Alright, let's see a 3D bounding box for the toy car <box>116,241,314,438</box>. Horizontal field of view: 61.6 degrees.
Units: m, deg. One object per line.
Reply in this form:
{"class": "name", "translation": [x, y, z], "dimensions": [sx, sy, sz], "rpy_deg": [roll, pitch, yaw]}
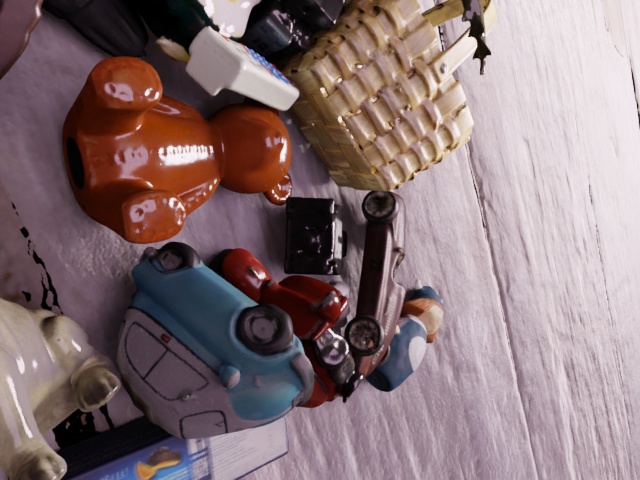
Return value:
{"class": "toy car", "translation": [-0.088, 0.082, 0.383], "dimensions": [0.162, 0.109, 0.103], "rpy_deg": [35, 57, 14]}

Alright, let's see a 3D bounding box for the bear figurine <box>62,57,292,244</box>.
{"class": "bear figurine", "translation": [-0.084, -0.067, 0.416], "dimensions": [0.196, 0.132, 0.120], "rpy_deg": [-11, 97, -36]}

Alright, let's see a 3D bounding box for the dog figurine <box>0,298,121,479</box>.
{"class": "dog figurine", "translation": [-0.217, 0.045, 0.293], "dimensions": [0.121, 0.172, 0.190], "rpy_deg": [-34, 105, -5]}

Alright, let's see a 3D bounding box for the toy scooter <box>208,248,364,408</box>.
{"class": "toy scooter", "translation": [-0.015, 0.082, 0.466], "dimensions": [0.075, 0.135, 0.183], "rpy_deg": [-49, 120, -34]}

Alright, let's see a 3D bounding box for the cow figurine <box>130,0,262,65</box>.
{"class": "cow figurine", "translation": [-0.110, -0.190, 0.369], "dimensions": [0.167, 0.068, 0.098], "rpy_deg": [36, 72, -62]}

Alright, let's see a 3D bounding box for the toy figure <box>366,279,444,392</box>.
{"class": "toy figure", "translation": [0.106, 0.109, 0.631], "dimensions": [0.154, 0.058, 0.064], "rpy_deg": [-45, 156, -36]}

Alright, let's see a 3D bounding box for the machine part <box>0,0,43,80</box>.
{"class": "machine part", "translation": [-0.245, -0.142, 0.278], "dimensions": [0.179, 0.056, 0.179], "rpy_deg": [-14, 119, -27]}

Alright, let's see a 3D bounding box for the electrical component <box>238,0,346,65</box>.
{"class": "electrical component", "translation": [-0.028, -0.221, 0.479], "dimensions": [0.058, 0.115, 0.134], "rpy_deg": [37, 63, -33]}

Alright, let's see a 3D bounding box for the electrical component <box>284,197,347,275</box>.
{"class": "electrical component", "translation": [-0.001, -0.002, 0.535], "dimensions": [0.119, 0.048, 0.074], "rpy_deg": [-2, 94, -82]}

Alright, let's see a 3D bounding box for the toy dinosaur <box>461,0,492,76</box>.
{"class": "toy dinosaur", "translation": [0.019, -0.338, 0.391], "dimensions": [0.471, 0.105, 0.198], "rpy_deg": [42, 68, -24]}

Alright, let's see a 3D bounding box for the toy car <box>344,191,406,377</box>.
{"class": "toy car", "translation": [0.063, 0.043, 0.562], "dimensions": [0.089, 0.053, 0.202], "rpy_deg": [69, 27, -65]}

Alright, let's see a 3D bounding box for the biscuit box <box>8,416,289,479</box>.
{"class": "biscuit box", "translation": [-0.121, 0.169, 0.414], "dimensions": [0.202, 0.063, 0.059], "rpy_deg": [-10, 96, -42]}

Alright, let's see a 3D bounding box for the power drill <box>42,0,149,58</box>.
{"class": "power drill", "translation": [-0.182, -0.271, 0.371], "dimensions": [0.231, 0.086, 0.207], "rpy_deg": [35, 72, -45]}
